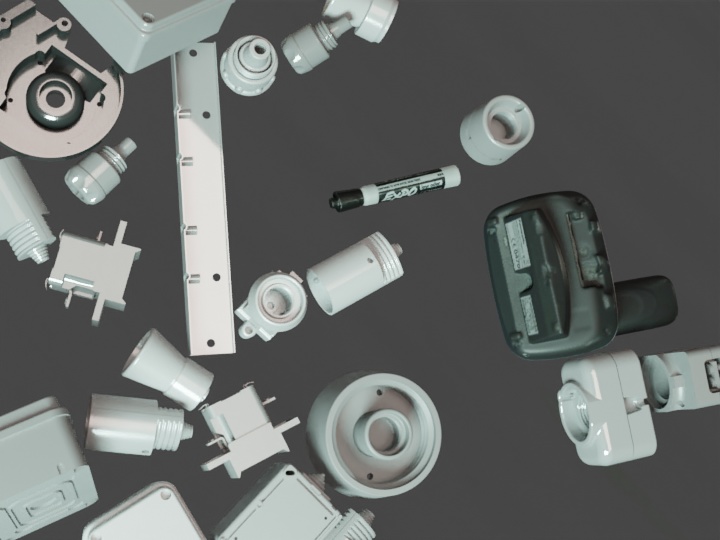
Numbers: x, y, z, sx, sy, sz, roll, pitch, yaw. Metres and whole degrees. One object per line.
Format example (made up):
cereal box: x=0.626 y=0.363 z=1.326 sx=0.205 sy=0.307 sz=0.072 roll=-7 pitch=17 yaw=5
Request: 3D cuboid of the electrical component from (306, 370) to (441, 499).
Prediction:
electrical component: x=0.015 y=0.134 z=0.882 sx=0.108 sy=0.060 sz=0.108 roll=3 pitch=81 yaw=-16

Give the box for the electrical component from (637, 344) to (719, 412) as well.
electrical component: x=0.285 y=0.096 z=0.953 sx=0.056 sy=0.089 sz=0.050 roll=-8 pitch=84 yaw=-17

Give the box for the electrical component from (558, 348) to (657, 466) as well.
electrical component: x=0.215 y=0.122 z=0.947 sx=0.059 sy=0.054 sz=0.095 roll=-9 pitch=84 yaw=-18

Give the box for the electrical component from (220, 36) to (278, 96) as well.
electrical component: x=-0.089 y=-0.175 z=0.897 sx=0.048 sy=0.062 sz=0.048 roll=2 pitch=83 yaw=-16

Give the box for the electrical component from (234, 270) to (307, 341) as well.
electrical component: x=-0.070 y=0.027 z=0.876 sx=0.048 sy=0.055 sz=0.066 roll=43 pitch=73 yaw=-7

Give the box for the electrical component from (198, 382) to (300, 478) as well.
electrical component: x=-0.094 y=0.128 z=0.861 sx=0.081 sy=0.042 sz=0.063 roll=-26 pitch=86 yaw=-19

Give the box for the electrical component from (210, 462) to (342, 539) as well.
electrical component: x=-0.063 y=0.196 z=0.849 sx=0.061 sy=0.061 sz=0.096 roll=46 pitch=72 yaw=-6

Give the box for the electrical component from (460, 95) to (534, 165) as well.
electrical component: x=0.124 y=-0.126 z=0.961 sx=0.055 sy=0.047 sz=0.055 roll=3 pitch=81 yaw=-16

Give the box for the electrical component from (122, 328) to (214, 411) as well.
electrical component: x=-0.150 y=0.082 z=0.852 sx=0.065 sy=0.044 sz=0.044 roll=35 pitch=74 yaw=-14

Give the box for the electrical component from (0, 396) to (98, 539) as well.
electrical component: x=-0.238 y=0.144 z=0.775 sx=0.078 sy=0.113 sz=0.057 roll=-23 pitch=70 yaw=-19

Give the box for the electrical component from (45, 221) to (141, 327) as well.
electrical component: x=-0.210 y=0.000 z=0.846 sx=0.064 sy=0.042 sz=0.081 roll=16 pitch=77 yaw=-12

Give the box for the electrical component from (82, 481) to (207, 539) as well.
electrical component: x=-0.153 y=0.226 z=0.820 sx=0.078 sy=0.057 sz=0.113 roll=-31 pitch=91 yaw=-18

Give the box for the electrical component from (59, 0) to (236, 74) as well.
electrical component: x=-0.174 y=-0.227 z=0.858 sx=0.108 sy=0.056 sz=0.109 roll=47 pitch=49 yaw=6

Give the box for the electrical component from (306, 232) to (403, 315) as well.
electrical component: x=0.000 y=0.000 z=0.907 sx=0.081 sy=0.043 sz=0.043 roll=-29 pitch=91 yaw=-18

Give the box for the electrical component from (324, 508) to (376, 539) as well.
electrical component: x=-0.018 y=0.226 z=0.868 sx=0.043 sy=0.043 sz=0.081 roll=46 pitch=72 yaw=-6

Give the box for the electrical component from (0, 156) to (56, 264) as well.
electrical component: x=-0.265 y=-0.042 z=0.835 sx=0.043 sy=0.043 sz=0.081 roll=-29 pitch=91 yaw=-18

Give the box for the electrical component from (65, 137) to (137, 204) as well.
electrical component: x=-0.205 y=-0.083 z=0.864 sx=0.035 sy=0.035 sz=0.061 roll=45 pitch=71 yaw=-6

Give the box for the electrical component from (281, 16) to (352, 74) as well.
electrical component: x=-0.035 y=-0.197 z=0.923 sx=0.061 sy=0.035 sz=0.035 roll=-32 pitch=92 yaw=7

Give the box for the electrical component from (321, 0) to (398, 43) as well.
electrical component: x=0.000 y=-0.229 z=0.941 sx=0.055 sy=0.045 sz=0.045 roll=24 pitch=76 yaw=-12

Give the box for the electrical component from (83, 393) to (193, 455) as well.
electrical component: x=-0.171 y=0.122 z=0.838 sx=0.081 sy=0.043 sz=0.043 roll=9 pitch=79 yaw=-17
